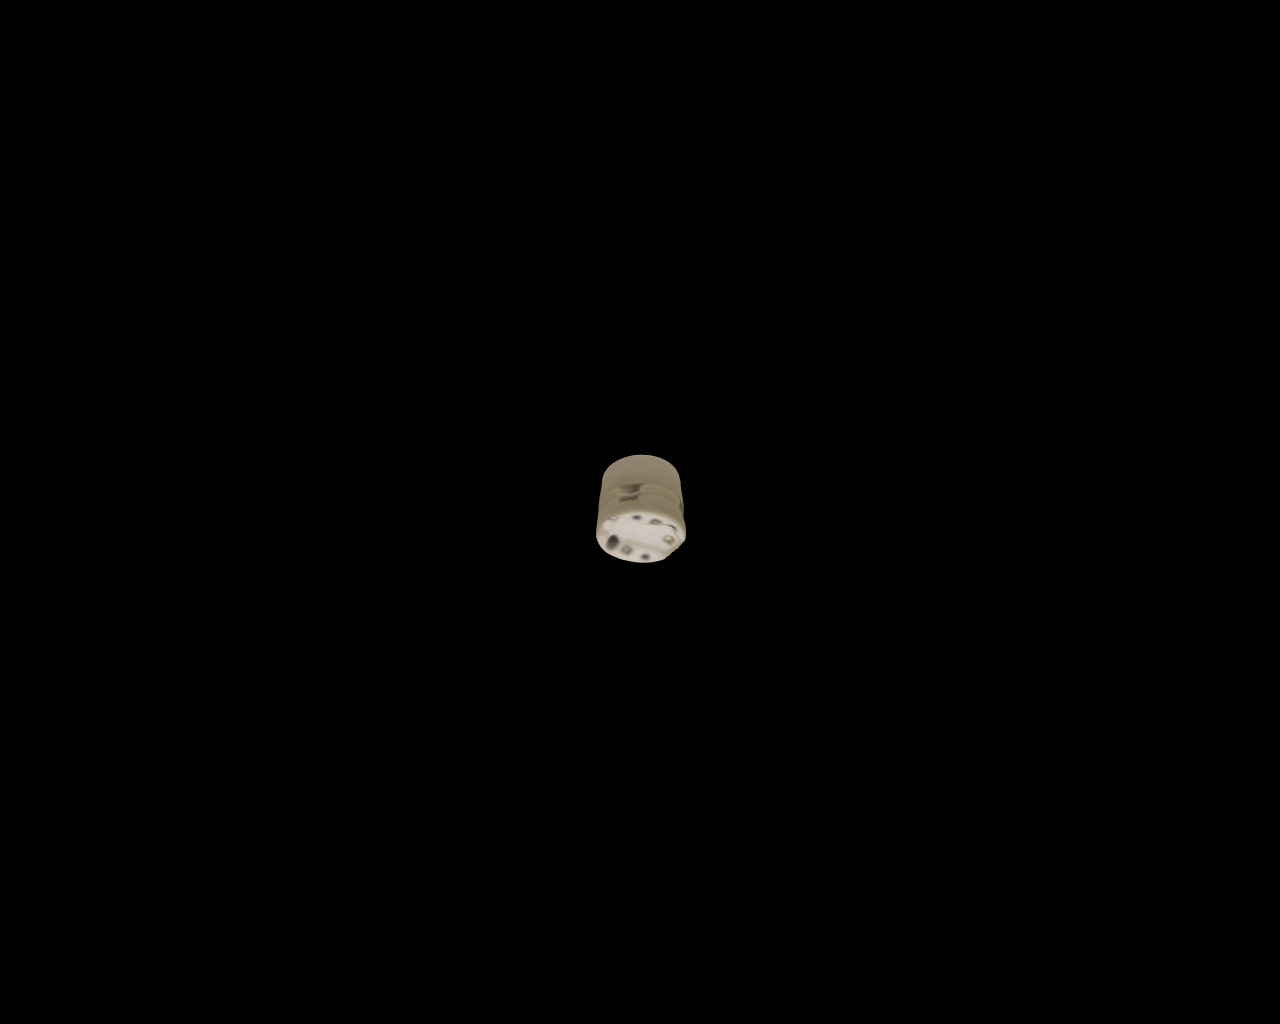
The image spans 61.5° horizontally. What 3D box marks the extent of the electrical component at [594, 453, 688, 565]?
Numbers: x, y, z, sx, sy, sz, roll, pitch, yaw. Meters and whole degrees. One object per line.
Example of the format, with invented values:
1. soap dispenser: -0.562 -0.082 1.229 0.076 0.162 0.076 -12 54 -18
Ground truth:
1. electrical component: 0.001 -0.003 0.650 0.055 0.047 0.055 0 -38 0
